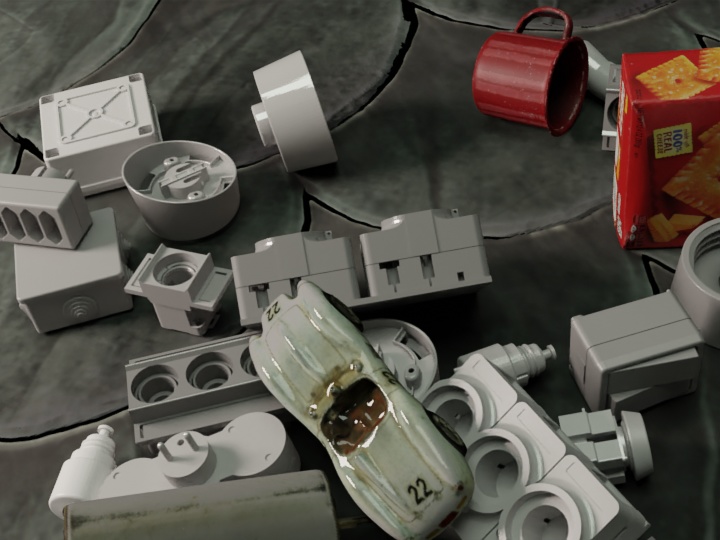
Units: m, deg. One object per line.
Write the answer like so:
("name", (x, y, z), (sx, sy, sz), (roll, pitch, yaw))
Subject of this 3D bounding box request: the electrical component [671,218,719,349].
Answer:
("electrical component", (0.297, 0.004, 0.829), (0.108, 0.060, 0.108), (-5, 46, 5))

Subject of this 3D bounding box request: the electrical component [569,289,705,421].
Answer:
("electrical component", (0.208, 0.063, 0.785), (0.096, 0.061, 0.061), (-16, 46, -6))

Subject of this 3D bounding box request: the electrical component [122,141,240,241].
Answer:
("electrical component", (-0.159, -0.076, 0.976), (0.099, 0.064, 0.099), (-5, 46, 5))

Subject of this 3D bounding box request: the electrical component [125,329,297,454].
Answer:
("electrical component", (-0.107, 0.093, 0.805), (0.121, 0.063, 0.078), (-13, 46, -4))

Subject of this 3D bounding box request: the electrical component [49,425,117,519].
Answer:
("electrical component", (-0.196, 0.148, 0.781), (0.040, 0.040, 0.078), (2, 46, 10))

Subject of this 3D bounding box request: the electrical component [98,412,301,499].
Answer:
("electrical component", (-0.116, 0.137, 0.743), (0.138, 0.073, 0.052), (-22, 45, -1))

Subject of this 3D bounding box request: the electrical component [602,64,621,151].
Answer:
("electrical component", (0.286, -0.145, 0.973), (0.121, 0.078, 0.063), (7, 26, 16))

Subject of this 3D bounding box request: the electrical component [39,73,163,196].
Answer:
("electrical component", (-0.251, -0.131, 1.050), (0.109, 0.056, 0.108), (-15, 46, -6))

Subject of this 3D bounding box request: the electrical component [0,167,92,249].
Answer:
("electrical component", (-0.272, -0.063, 0.924), (0.083, 0.047, 0.075), (6, 45, 15))

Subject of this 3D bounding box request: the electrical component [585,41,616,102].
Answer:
("electrical component", (0.231, -0.188, 1.041), (0.044, 0.044, 0.065), (-33, 55, -22))

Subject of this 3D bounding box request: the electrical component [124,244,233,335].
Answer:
("electrical component", (-0.145, 0.018, 0.883), (0.081, 0.063, 0.042), (11, 50, 19))

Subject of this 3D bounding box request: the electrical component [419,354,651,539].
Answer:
("electrical component", (0.099, 0.138, 0.704), (0.089, 0.062, 0.150), (-47, 50, 7))

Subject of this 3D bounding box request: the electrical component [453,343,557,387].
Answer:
("electrical component", (0.109, 0.074, 0.805), (0.078, 0.040, 0.040), (-18, 46, -9))

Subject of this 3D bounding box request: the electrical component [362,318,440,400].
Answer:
("electrical component", (0.011, 0.082, 0.792), (0.099, 0.064, 0.099), (-7, 56, 11))

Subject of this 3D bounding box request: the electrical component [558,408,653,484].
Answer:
("electrical component", (0.171, 0.124, 0.744), (0.055, 0.048, 0.066), (-12, 45, 9))

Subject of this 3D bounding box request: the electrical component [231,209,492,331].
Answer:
("electrical component", (0.000, 0.000, 0.838), (0.186, 0.105, 0.060), (-10, 85, -1))

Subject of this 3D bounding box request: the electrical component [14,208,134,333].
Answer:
("electrical component", (-0.246, 0.001, 0.926), (0.100, 0.048, 0.099), (-15, 46, -6))

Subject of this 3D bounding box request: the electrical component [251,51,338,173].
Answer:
("electrical component", (-0.066, -0.143, 1.000), (0.060, 0.108, 0.108), (-19, 46, -1))
